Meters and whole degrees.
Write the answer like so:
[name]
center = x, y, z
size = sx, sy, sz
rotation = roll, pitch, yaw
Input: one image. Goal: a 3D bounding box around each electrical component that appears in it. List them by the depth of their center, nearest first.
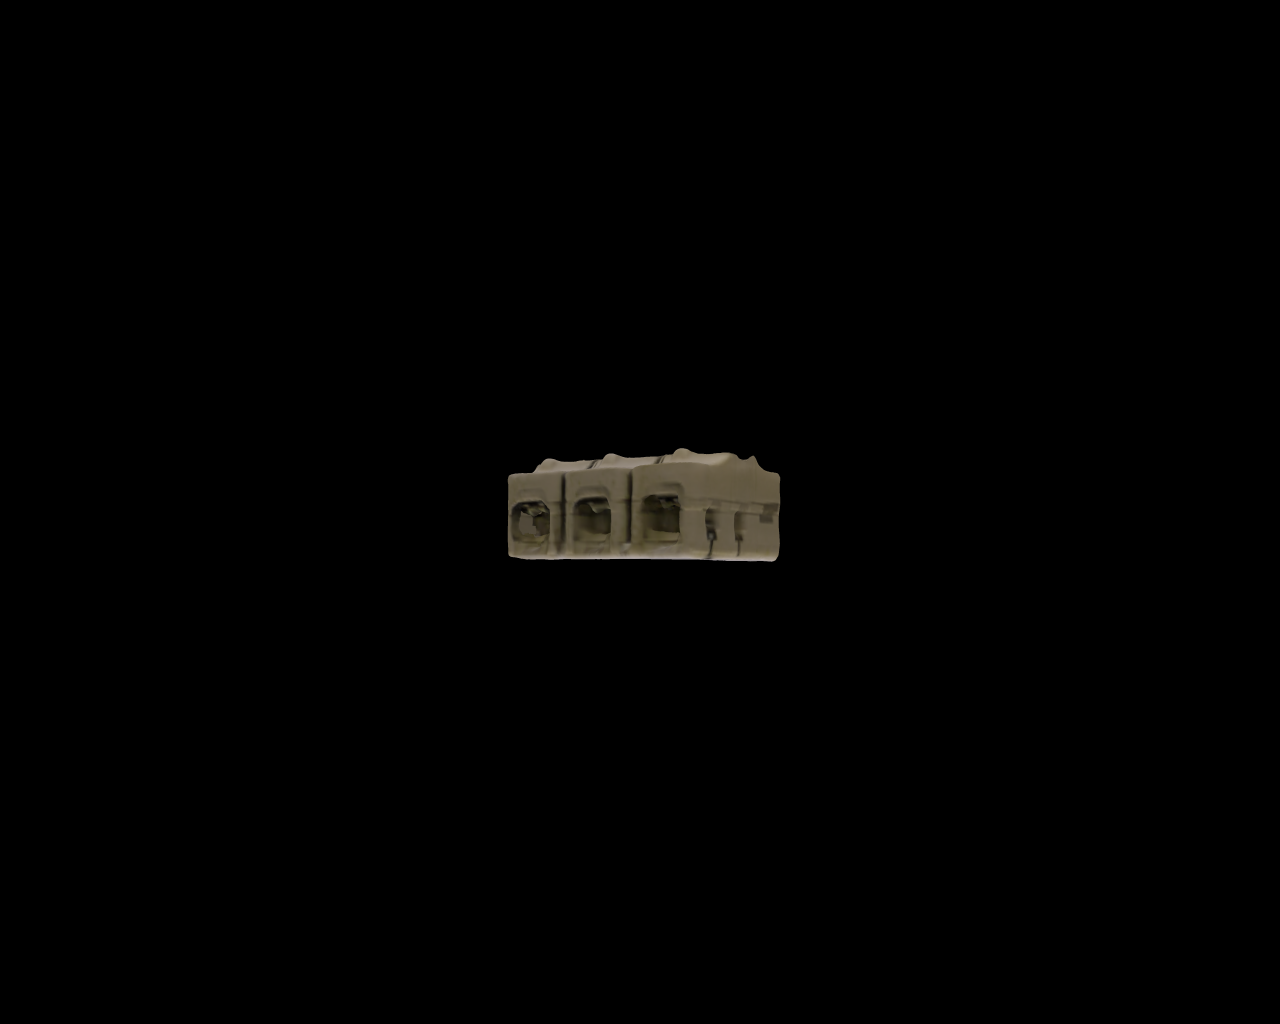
[electrical component]
center = 0.001, -0.003, 0.650
size = 0.150, 0.061, 0.089
rotation = -2, -2, 40
